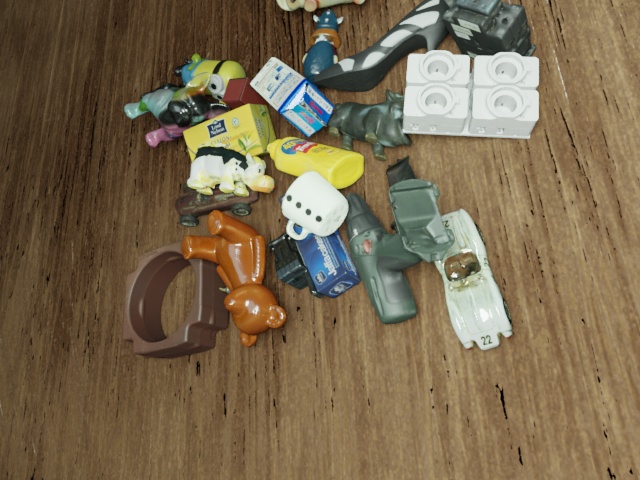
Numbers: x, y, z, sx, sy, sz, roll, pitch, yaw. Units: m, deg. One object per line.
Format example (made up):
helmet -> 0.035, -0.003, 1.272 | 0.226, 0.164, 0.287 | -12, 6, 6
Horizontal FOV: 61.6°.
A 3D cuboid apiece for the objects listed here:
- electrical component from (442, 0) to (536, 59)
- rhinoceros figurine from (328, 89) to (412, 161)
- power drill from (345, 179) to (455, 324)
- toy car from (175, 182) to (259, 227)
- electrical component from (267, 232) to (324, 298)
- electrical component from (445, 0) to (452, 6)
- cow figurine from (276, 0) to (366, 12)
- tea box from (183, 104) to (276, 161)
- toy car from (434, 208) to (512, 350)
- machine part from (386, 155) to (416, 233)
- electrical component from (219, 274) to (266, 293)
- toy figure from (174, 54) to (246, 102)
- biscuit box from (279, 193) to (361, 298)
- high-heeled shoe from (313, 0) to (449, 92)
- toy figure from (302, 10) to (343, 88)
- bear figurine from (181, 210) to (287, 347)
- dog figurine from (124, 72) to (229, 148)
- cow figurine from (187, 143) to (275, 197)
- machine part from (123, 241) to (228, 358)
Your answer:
electrical component -> 0.254, -0.320, 0.812 | 0.115, 0.134, 0.058 | 35, 94, 34
rhinoceros figurine -> 0.105, -0.197, 0.904 | 0.191, 0.073, 0.112 | 9, 67, 36
power drill -> 0.097, -0.006, 0.773 | 0.207, 0.086, 0.232 | 131, 129, -58
toy car -> -0.209, -0.084, 1.068 | 0.202, 0.053, 0.089 | -9, 66, 31
electrical component -> -0.036, 0.052, 0.896 | 0.048, 0.074, 0.119 | -32, 61, 17
electrical component -> 0.219, -0.432, 0.943 | 0.094, 0.021, 0.063 | 27, 89, 36
cow figurine -> 0.004, -0.496, 1.055 | 0.195, 0.085, 0.127 | -3, 30, 19
tea box -> -0.175, -0.194, 1.056 | 0.170, 0.068, 0.098 | -16, 94, 29
toy car -> 0.206, 0.053, 0.751 | 0.073, 0.056, 0.202 | -23, 63, 23
machine part -> 0.138, -0.062, 0.844 | 0.084, 0.039, 0.139 | -20, 75, 30
electrical component -> -0.142, 0.056, 0.977 | 0.078, 0.045, 0.102 | -16, 65, 28
toy figure -> -0.239, -0.355, 1.169 | 0.180, 0.082, 0.089 | 25, 87, 38
biscuit box -> -0.002, -0.003, 0.901 | 0.063, 0.059, 0.203 | -35, 58, 17
high-heeled shoe -> 0.104, -0.347, 0.944 | 0.249, 0.086, 0.145 | 0, 79, 22
toy figure -> 0.005, -0.369, 1.034 | 0.058, 0.064, 0.154 | 149, 136, -64
bear figurine -> -0.140, 0.068, 0.886 | 0.120, 0.132, 0.196 | -34, 55, 34
dog figurine -> -0.276, -0.278, 1.110 | 0.219, 0.108, 0.191 | -11, 27, 31
cow figurine -> -0.157, -0.130, 0.987 | 0.168, 0.068, 0.098 | 4, 82, 19
machine part -> -0.271, 0.114, 1.013 | 0.202, 0.087, 0.201 | -18, 64, 28
